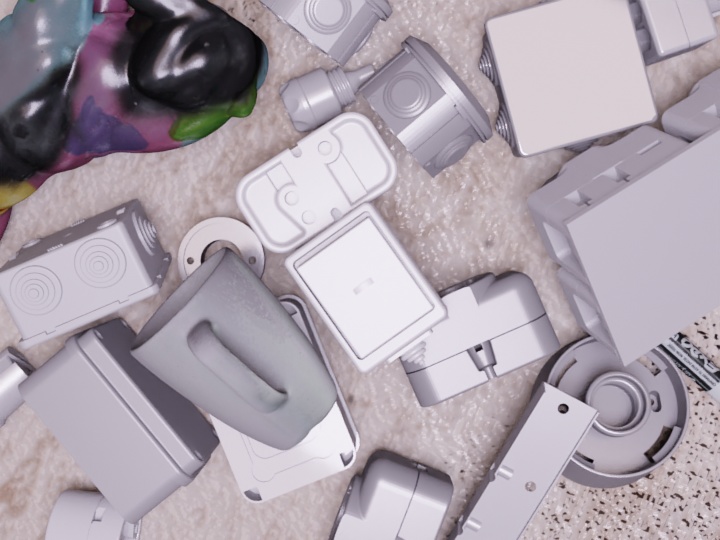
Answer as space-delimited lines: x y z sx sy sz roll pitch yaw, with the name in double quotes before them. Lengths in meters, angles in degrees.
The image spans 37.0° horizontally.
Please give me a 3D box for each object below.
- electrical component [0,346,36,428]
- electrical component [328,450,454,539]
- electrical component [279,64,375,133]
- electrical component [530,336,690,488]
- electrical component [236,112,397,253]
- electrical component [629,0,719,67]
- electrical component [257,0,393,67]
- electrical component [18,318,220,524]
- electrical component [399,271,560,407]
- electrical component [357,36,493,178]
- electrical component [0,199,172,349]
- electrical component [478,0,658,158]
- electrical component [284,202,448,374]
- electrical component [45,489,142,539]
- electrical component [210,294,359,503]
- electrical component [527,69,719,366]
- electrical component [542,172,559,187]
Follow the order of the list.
"electrical component" -0.233 0.077 0.691 0.046 0.040 0.040 -40 91 -4
"electrical component" 0.014 0.167 0.685 0.059 0.053 0.095 21 92 0
"electrical component" -0.019 -0.114 0.685 0.061 0.035 0.035 -25 92 -1
"electrical component" 0.160 0.089 0.688 0.099 0.064 0.099 -1 78 2
"electrical component" -0.026 -0.054 0.674 0.095 0.059 0.053 -33 92 2
"electrical component" 0.208 -0.173 0.676 0.077 0.047 0.065 -19 92 1
"electrical component" -0.024 -0.167 0.662 0.080 0.080 0.051 38 97 -1
"electrical component" -0.147 0.091 0.671 0.057 0.078 0.113 -39 91 4
"electrical component" 0.070 0.039 0.680 0.095 0.053 0.059 -24 92 1
"electrical component" 0.041 -0.100 0.664 0.051 0.080 0.080 -40 91 7
"electrical component" -0.169 -0.001 0.659 0.100 0.099 0.048 -23 104 1
"electrical component" 0.129 -0.122 0.677 0.100 0.048 0.099 -15 92 1
"electrical component" 0.008 0.016 0.623 0.062 0.061 0.096 -36 87 3
"electrical component" -0.170 0.168 0.686 0.047 0.055 0.055 9 92 4
"electrical component" -0.054 0.079 0.680 0.078 0.057 0.113 -22 92 1
"electrical component" 0.204 -0.043 0.646 0.186 0.060 0.105 -31 118 -6
"electrical component" 0.148 -0.053 0.682 0.062 0.043 0.043 -39 91 0
